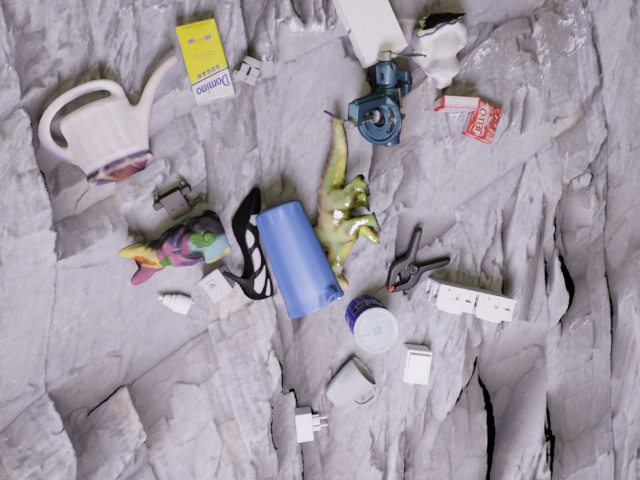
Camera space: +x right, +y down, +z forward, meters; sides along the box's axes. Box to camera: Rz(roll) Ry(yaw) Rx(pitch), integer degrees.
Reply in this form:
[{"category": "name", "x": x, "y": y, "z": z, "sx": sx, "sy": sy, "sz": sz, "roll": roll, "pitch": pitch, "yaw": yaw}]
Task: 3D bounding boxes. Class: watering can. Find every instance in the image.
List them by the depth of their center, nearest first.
[{"category": "watering can", "x": -0.438, "y": -0.257, "z": 1.140, "sx": 0.348, "sy": 0.104, "sz": 0.223, "roll": -25, "pitch": 96, "yaw": -4}]

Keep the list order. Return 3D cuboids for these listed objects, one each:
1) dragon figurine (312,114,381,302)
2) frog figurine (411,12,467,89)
[{"category": "dragon figurine", "x": 0.004, "y": -0.060, "z": 1.199, "sx": 0.242, "sy": 0.122, "sz": 0.409, "roll": -19, "pitch": 93, "yaw": 4}, {"category": "frog figurine", "x": 0.288, "y": -0.450, "z": 1.222, "sx": 0.138, "sy": 0.125, "sz": 0.156, "roll": -34, "pitch": 132, "yaw": -11}]
